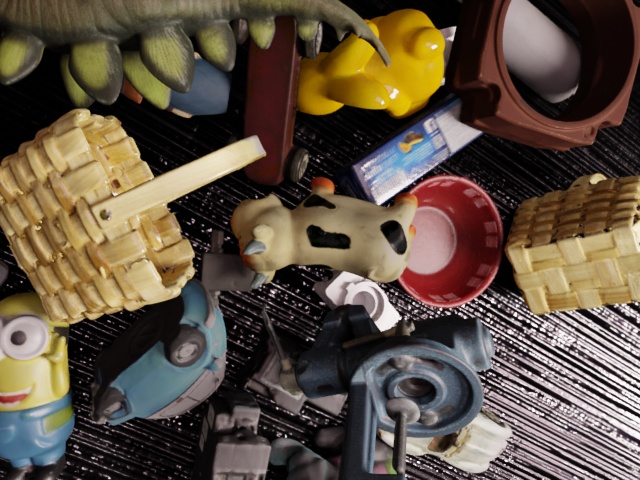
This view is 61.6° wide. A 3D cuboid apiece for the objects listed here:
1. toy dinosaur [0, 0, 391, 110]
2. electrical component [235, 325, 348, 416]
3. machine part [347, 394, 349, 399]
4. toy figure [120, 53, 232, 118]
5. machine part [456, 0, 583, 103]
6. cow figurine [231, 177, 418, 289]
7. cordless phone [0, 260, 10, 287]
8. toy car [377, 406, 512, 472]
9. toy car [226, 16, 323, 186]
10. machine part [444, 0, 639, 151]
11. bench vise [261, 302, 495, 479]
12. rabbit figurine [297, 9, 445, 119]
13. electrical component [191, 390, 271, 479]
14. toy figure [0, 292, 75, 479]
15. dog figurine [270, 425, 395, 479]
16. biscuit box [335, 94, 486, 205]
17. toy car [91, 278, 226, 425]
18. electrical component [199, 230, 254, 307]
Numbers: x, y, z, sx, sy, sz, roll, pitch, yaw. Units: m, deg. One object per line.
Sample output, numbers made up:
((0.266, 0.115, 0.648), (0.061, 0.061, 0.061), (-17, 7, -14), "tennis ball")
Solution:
((-0.174, -0.218, 0.476), (0.472, 0.105, 0.198), (1, 99, 7), "toy dinosaur")
((-0.028, 0.157, 0.619), (0.119, 0.048, 0.075), (29, 83, -17), "electrical component")
((0.085, 0.154, 0.663), (0.139, 0.039, 0.084), (-19, 105, -19), "machine part")
((-0.171, -0.167, 0.561), (0.154, 0.058, 0.064), (9, 79, -13), "toy figure")
((0.264, -0.254, 0.693), (0.243, 0.079, 0.079), (30, 82, -18), "machine part")
((-0.001, -0.002, 0.569), (0.195, 0.085, 0.127), (12, 48, 11), "cow figurine")
((-0.401, 0.019, 0.485), (0.146, 0.089, 0.184), (-50, 124, -11), "cordless phone")
((0.155, 0.234, 0.661), (0.201, 0.056, 0.073), (25, 102, -24), "toy car")
((-0.049, -0.150, 0.559), (0.089, 0.053, 0.201), (14, 123, 9), "toy car")
((0.257, -0.215, 0.610), (0.201, 0.087, 0.201), (12, 92, -18), "machine part")
((0.049, 0.148, 0.490), (0.224, 0.241, 0.128), (-5, 122, 13), "bench vise")
((0.045, -0.179, 0.598), (0.173, 0.162, 0.121), (-14, 108, 0), "rabbit figurine")
((-0.096, 0.231, 0.563), (0.058, 0.115, 0.134), (11, 90, -20), "electrical component")
((-0.282, 0.140, 0.519), (0.082, 0.089, 0.180), (-6, 102, -23), "toy figure")
((0.029, 0.287, 0.552), (0.191, 0.219, 0.108), (-4, 96, -18), "dog figurine")
((0.116, -0.112, 0.654), (0.203, 0.063, 0.059), (-34, 102, -14), "biscuit box")
((-0.152, 0.128, 0.552), (0.161, 0.109, 0.102), (-44, 121, -3), "toy car")
((-0.103, 0.036, 0.605), (0.063, 0.021, 0.094), (6, 89, -19), "electrical component")
